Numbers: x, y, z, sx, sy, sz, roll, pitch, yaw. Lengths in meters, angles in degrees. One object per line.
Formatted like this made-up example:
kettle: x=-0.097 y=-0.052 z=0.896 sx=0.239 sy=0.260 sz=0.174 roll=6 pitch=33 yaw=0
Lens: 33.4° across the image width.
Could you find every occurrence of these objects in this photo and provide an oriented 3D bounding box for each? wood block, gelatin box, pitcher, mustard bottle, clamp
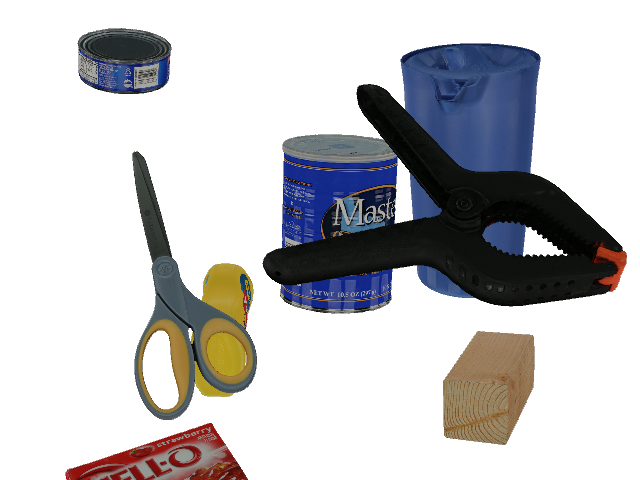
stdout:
wood block: x=0.247 y=0.208 z=1.543 sx=0.091 sy=0.090 sz=0.205 roll=3 pitch=16 yaw=20
gelatin box: x=-0.087 y=0.141 z=0.582 sx=0.089 sy=0.030 sz=0.073 roll=-15 pitch=27 yaw=-20
pitcher: x=0.154 y=-0.075 z=1.078 sx=0.149 sy=0.243 sz=0.145 roll=-12 pitch=25 yaw=-20
mustard bottle: x=-0.105 y=0.080 z=1.169 sx=0.058 sy=0.096 sz=0.191 roll=0 pitch=27 yaw=0
clamp: x=0.079 y=-0.006 z=0.659 sx=0.210 sy=0.164 sz=0.036 roll=25 pitch=-30 yaw=18

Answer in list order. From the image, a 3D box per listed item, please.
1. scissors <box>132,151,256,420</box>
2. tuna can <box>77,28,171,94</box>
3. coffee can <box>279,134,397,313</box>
scissors: x=-0.094 y=0.030 z=0.778 sx=0.096 sy=0.202 sz=0.016 roll=1 pitch=-18 yaw=-5
tuna can: x=-0.183 y=-0.168 z=0.996 sx=0.086 sy=0.034 sz=0.086 roll=5 pitch=30 yaw=-3
coffee can: x=0.016 y=-0.017 z=0.952 sx=0.103 sy=0.140 sz=0.103 roll=2 pitch=15 yaw=-1
